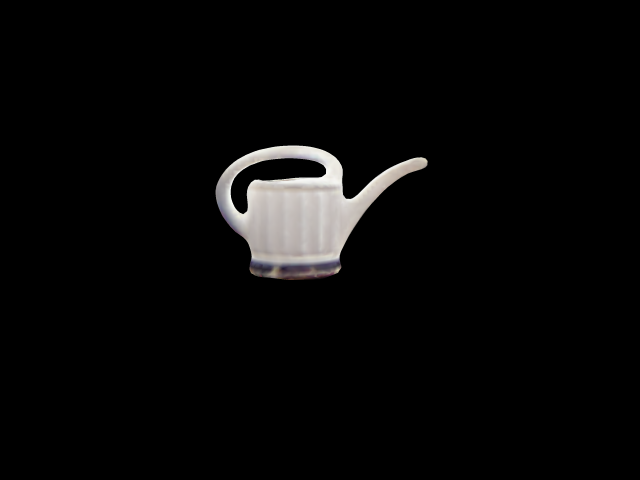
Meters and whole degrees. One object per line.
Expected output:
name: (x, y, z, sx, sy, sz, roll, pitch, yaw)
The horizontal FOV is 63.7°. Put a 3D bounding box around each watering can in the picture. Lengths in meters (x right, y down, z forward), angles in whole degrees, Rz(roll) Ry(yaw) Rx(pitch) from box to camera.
watering can: (0.003, -0.043, 0.850, 0.348, 0.223, 0.105, 0, 9, 0)
